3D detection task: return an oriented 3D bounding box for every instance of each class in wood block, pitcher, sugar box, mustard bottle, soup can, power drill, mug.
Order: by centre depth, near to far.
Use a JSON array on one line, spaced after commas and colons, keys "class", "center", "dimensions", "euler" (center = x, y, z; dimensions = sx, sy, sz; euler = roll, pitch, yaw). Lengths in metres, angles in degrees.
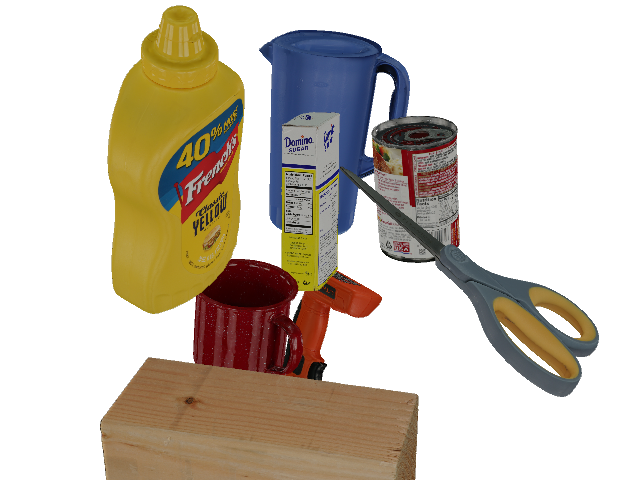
[{"class": "mustard bottle", "center": [-0.082, -0.050, 0.616], "dimensions": [0.058, 0.192, 0.096], "euler": [29, 49, 20]}, {"class": "wood block", "center": [-0.040, 0.154, 0.760], "dimensions": [0.206, 0.090, 0.090], "euler": [6, 27, 14]}, {"class": "soup can", "center": [0.078, -0.041, 0.861], "dimensions": [0.068, 0.102, 0.068], "euler": [-4, 26, 2]}, {"class": "mug", "center": [-0.060, 0.077, 0.929], "dimensions": [0.117, 0.081, 0.093], "euler": [25, 31, 34]}, {"class": "sugar box", "center": [-0.011, -0.042, 1.126], "dimensions": [0.048, 0.176, 0.093], "euler": [2, 15, 15]}, {"class": "power drill", "center": [0.002, 0.135, 1.237], "dimensions": [0.057, 0.188, 0.185], "euler": [15, 11, -45]}, {"class": "pitcher", "center": [0.008, -0.129, 1.312], "dimensions": [0.144, 0.243, 0.149], "euler": [-9, 27, -29]}]

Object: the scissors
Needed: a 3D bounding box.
[{"class": "scissors", "center": [0.101, 0.017, 0.679], "dimensions": [0.096, 0.016, 0.202], "euler": [-8, 49, -43]}]
